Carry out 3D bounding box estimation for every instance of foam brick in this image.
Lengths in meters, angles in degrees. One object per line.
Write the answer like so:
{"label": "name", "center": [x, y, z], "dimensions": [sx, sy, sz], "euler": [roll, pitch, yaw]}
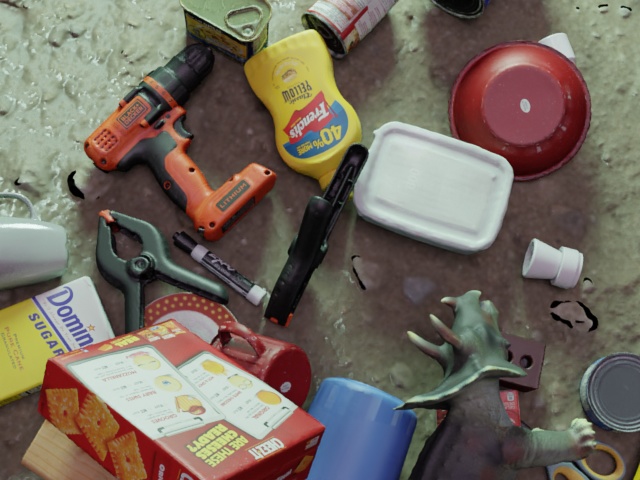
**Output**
{"label": "foam brick", "center": [0.196, 0.129, 1.151], "dimensions": [0.078, 0.051, 0.053], "euler": [13, 77, 0]}

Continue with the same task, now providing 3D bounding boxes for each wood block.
{"label": "wood block", "center": [-0.177, 0.238, 1.053], "dimensions": [0.206, 0.090, 0.090], "euler": [26, 79, 22]}

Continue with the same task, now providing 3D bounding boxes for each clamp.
{"label": "clamp", "center": [-0.007, 0.001, 1.124], "dimensions": [0.036, 0.210, 0.164], "euler": [27, 36, 5]}
{"label": "clamp", "center": [-0.178, 0.033, 1.145], "dimensions": [0.120, 0.039, 0.171], "euler": [-22, 69, -15]}

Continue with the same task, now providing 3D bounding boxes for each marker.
{"label": "marker", "center": [-0.112, 0.030, 1.172], "dimensions": [0.121, 0.020, 0.020], "euler": [36, 78, 5]}

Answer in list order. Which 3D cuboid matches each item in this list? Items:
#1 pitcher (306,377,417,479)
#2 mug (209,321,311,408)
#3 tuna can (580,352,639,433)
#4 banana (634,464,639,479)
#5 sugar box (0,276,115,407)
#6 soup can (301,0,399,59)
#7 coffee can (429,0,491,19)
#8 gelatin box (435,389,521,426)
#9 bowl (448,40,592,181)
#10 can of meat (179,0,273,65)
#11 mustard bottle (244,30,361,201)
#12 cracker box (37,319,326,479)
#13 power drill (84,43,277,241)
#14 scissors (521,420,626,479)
{"label": "pitcher", "center": [-0.001, 0.265, 1.080], "dimensions": [0.149, 0.145, 0.242], "euler": [26, 73, -10]}
{"label": "mug", "center": [-0.067, 0.130, 1.091], "dimensions": [0.082, 0.117, 0.093], "euler": [10, 42, 40]}
{"label": "tuna can", "center": [0.327, 0.166, 1.159], "dimensions": [0.086, 0.034, 0.086], "euler": [1, 78, -3]}
{"label": "banana", "center": [0.328, 0.279, 1.123], "dimensions": [0.197, 0.037, 0.069], "euler": [-48, 124, -17]}
{"label": "sugar box", "center": [-0.309, 0.114, 1.129], "dimensions": [0.176, 0.048, 0.093], "euler": [-24, 80, -7]}
{"label": "soup can", "center": [0.037, -0.267, 1.221], "dimensions": [0.068, 0.068, 0.102], "euler": [42, 78, 6]}
{"label": "coffee can", "center": [0.182, -0.342, 1.227], "dimensions": [0.103, 0.103, 0.140], "euler": [34, 78, 4]}
{"label": "gelatin box", "center": [0.169, 0.198, 1.136], "dimensions": [0.089, 0.030, 0.073], "euler": [-4, 84, 6]}
{"label": "bowl", "center": [0.225, -0.147, 1.191], "dimensions": [0.162, 0.055, 0.162], "euler": [0, 90, 6]}
{"label": "can of meat", "center": [-0.105, -0.248, 1.200], "dimensions": [0.102, 0.084, 0.057], "euler": [29, 77, 3]}
{"label": "mustard bottle", "center": [-0.008, -0.130, 1.191], "dimensions": [0.096, 0.058, 0.191], "euler": [-24, 81, 9]}
{"label": "cracker box", "center": [-0.130, 0.168, 0.993], "dimensions": [0.214, 0.163, 0.072], "euler": [31, 117, 29]}
{"label": "power drill", "center": [-0.139, -0.106, 1.182], "dimensions": [0.188, 0.057, 0.184], "euler": [43, 83, 9]}
{"label": "scissors", "center": [0.251, 0.210, 1.154], "dimensions": [0.096, 0.016, 0.202], "euler": [-33, 82, -7]}
